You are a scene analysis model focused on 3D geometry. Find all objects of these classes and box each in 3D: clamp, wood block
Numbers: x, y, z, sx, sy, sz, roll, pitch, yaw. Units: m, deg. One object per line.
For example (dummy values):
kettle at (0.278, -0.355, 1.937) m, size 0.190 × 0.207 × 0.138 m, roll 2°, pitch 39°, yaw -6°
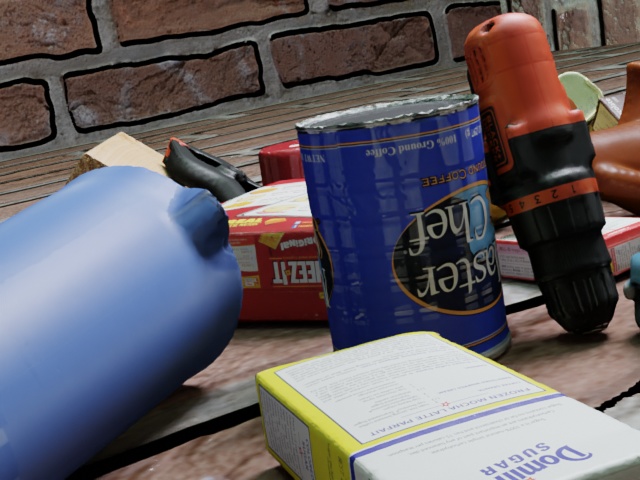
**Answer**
clamp at (-0.076, -0.046, 0.994) m, size 0.172 × 0.039 × 0.120 m, roll 38°, pitch 13°, yaw 38°
wood block at (-0.183, -0.033, 0.995) m, size 0.090 × 0.090 × 0.206 m, roll 29°, pitch 8°, yaw -7°

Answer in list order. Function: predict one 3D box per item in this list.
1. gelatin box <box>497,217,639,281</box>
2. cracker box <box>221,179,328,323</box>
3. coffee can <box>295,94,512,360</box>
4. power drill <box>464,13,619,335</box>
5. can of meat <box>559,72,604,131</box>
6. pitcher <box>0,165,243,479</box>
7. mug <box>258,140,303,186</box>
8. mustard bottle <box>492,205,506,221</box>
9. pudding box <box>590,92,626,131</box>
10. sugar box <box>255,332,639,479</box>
gelatin box at (0.173, 0.007, 0.724) m, size 0.073 × 0.030 × 0.089 m, roll -17°, pitch 11°, yaw -31°
cracker box at (-0.005, 0.001, 0.803) m, size 0.164 × 0.072 × 0.213 m, roll -2°, pitch 12°, yaw 28°
coffee can at (0.047, -0.004, 0.597) m, size 0.103 × 0.140 × 0.103 m, roll -9°, pitch 11°, yaw 2°
power drill at (0.109, -0.027, 0.660) m, size 0.057 × 0.184 × 0.188 m, roll -12°, pitch -5°, yaw -18°
can of meat at (0.217, -0.102, 1.006) m, size 0.102 × 0.057 × 0.084 m, roll -43°, pitch -15°, yaw -6°
pitcher at (-0.149, 0.061, 0.521) m, size 0.145 × 0.149 × 0.242 m, roll 10°, pitch 20°, yaw 17°
mug at (-0.006, -0.060, 1.080) m, size 0.117 × 0.081 × 0.093 m, roll -14°, pitch 12°, yaw -20°
mustard bottle at (0.132, -0.051, 0.977) m, size 0.096 × 0.058 × 0.192 m, roll -10°, pitch 11°, yaw -12°
pudding box at (0.302, -0.085, 0.917) m, size 0.089 × 0.039 × 0.113 m, roll -13°, pitch 47°, yaw -21°
sugar box at (0.046, 0.082, 0.415) m, size 0.093 × 0.048 × 0.176 m, roll -13°, pitch 15°, yaw -18°
